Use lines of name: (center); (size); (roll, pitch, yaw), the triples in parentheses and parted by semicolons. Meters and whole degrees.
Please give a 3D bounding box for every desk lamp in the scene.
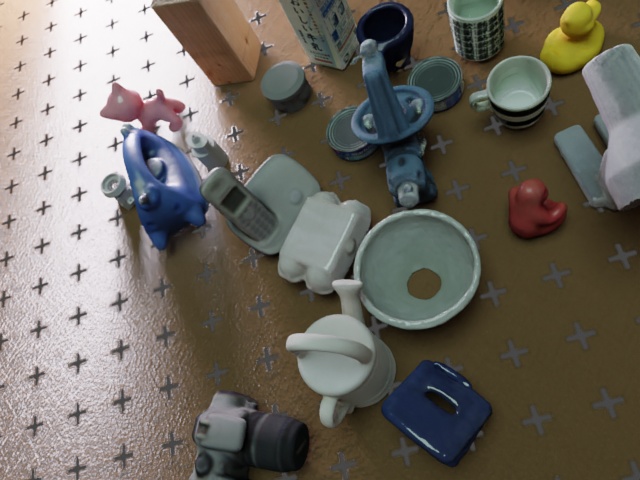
desk lamp: (0.363, -0.114, 0.674); (0.118, 0.214, 0.203); (-24, 61, 10)

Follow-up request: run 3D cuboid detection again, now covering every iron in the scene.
iron: (-0.286, -0.119, 0.962); (0.118, 0.142, 0.258); (-31, 61, 6)

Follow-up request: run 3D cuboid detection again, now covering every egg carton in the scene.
egg carton: (0.008, 0.003, 0.840); (0.107, 0.070, 0.150); (19, 76, 27)

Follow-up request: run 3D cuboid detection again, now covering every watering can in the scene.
watering can: (0.022, 0.136, 0.705); (0.100, 0.194, 0.173); (-18, 63, 13)

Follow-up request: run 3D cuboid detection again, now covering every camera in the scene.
camera: (-0.092, 0.274, 0.742); (0.136, 0.101, 0.143); (2, 69, 21)

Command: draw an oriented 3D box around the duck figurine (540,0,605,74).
duck figurine: (0.365, -0.300, 0.828); (0.104, 0.086, 0.077); (-43, 60, -1)

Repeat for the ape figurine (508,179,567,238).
ape figurine: (0.278, -0.048, 0.748); (0.076, 0.092, 0.077); (-40, 60, 0)

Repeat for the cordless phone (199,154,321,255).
cordless phone: (-0.088, -0.073, 0.843); (0.093, 0.185, 0.148); (30, 81, 29)

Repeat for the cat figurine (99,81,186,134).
cat figurine: (-0.330, -0.246, 1.048); (0.127, 0.118, 0.067); (-10, 65, 17)

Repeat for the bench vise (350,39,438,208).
bench vise: (0.111, -0.158, 0.784); (0.121, 0.220, 0.207); (-30, 61, 6)

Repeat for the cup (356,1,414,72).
cup: (0.111, -0.306, 0.921); (0.091, 0.095, 0.118); (4, 69, 22)

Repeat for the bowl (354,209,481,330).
bowl: (0.133, 0.047, 0.771); (0.167, 0.075, 0.167); (-8, 65, 17)

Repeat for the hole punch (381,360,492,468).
hole punch: (0.141, 0.203, 0.691); (0.108, 0.091, 0.101); (33, 82, 29)
